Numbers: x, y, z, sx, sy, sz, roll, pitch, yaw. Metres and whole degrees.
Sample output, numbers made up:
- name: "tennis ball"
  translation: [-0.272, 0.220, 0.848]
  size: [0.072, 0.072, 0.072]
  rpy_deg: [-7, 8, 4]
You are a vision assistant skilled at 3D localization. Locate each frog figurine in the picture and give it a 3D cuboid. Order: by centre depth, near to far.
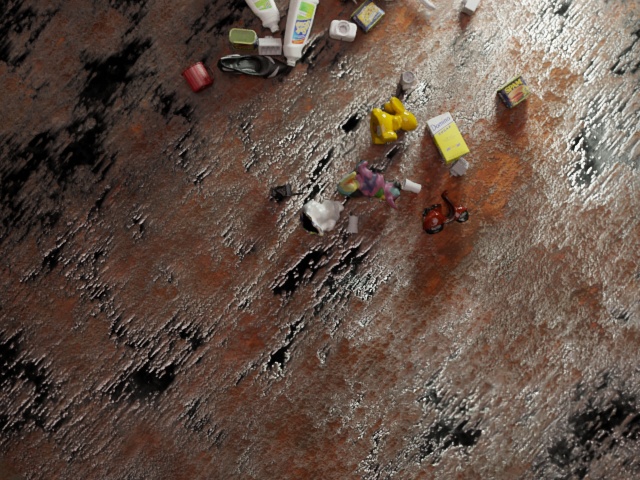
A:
- name: "frog figurine"
  translation: [0.006, -0.097, 1.936]
  size: [0.162, 0.138, 0.120]
  rpy_deg: [-45, -6, -33]

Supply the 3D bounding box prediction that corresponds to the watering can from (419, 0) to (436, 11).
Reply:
- name: "watering can"
  translation: [0.280, -0.977, 1.877]
  size: [0.347, 0.224, 0.104]
  rpy_deg: [14, 2, -12]
